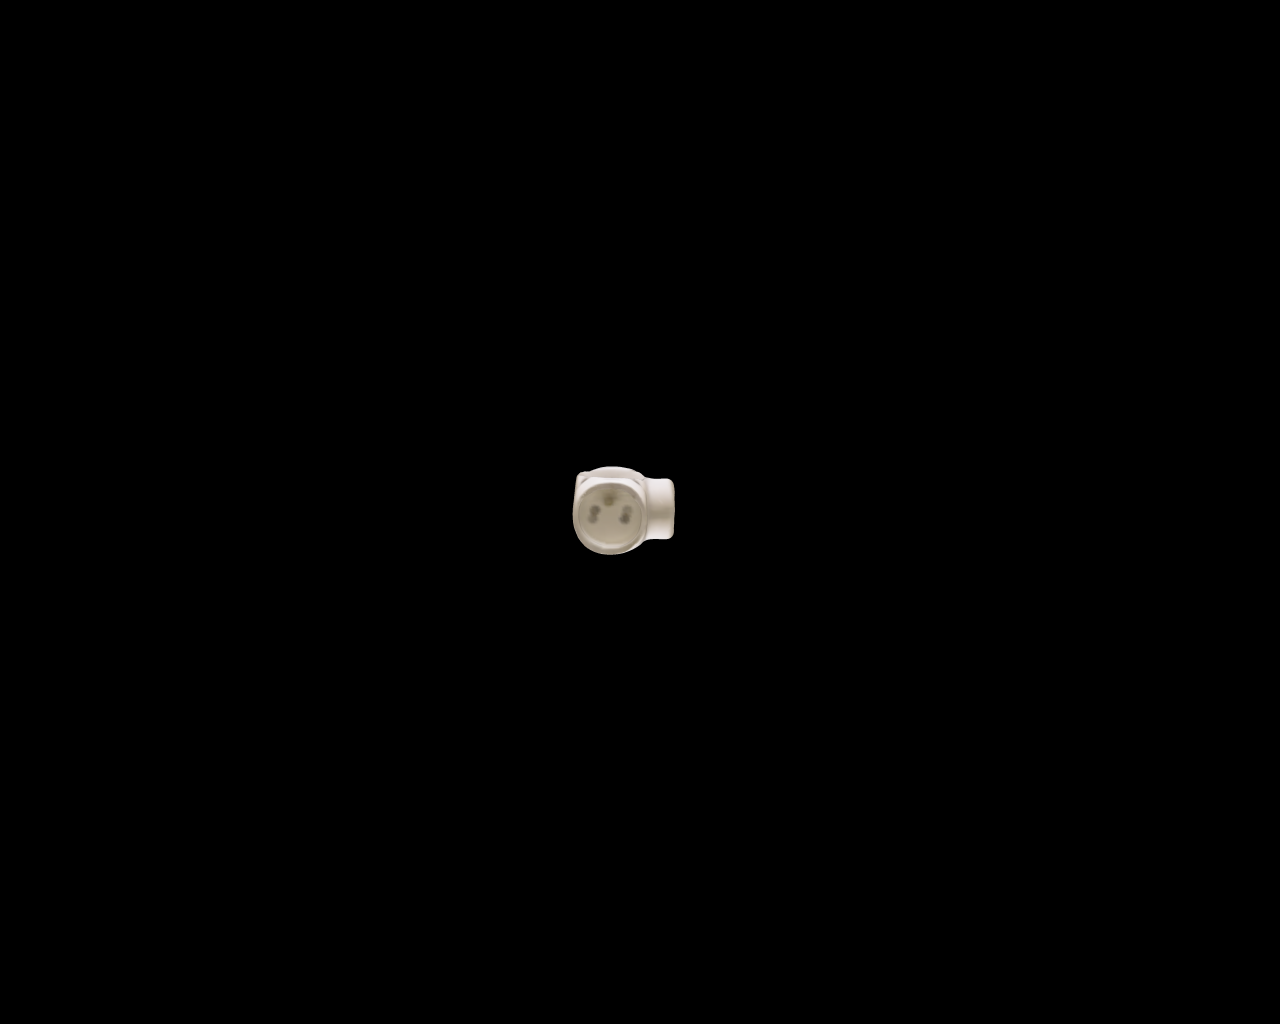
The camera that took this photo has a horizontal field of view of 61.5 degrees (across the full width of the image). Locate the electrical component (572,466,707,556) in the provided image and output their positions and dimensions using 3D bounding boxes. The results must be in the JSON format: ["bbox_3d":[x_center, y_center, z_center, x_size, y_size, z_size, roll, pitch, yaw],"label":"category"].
[{"bbox_3d":[0.001,-0.003,0.650,0.079,0.044,0.077,0,9,0],"label":"electrical component"}]
